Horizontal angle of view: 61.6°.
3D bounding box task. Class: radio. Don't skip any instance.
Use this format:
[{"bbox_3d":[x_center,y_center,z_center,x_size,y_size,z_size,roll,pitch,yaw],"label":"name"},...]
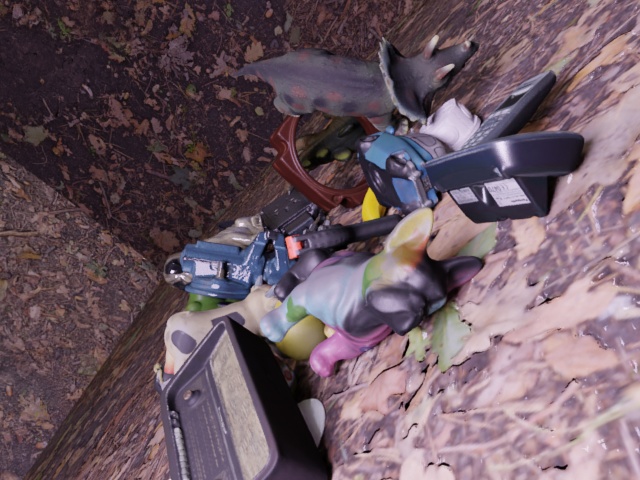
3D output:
[{"bbox_3d":[-0.090,0.193,0.548,0.131,0.073,0.230,-49,31,5],"label":"radio"}]

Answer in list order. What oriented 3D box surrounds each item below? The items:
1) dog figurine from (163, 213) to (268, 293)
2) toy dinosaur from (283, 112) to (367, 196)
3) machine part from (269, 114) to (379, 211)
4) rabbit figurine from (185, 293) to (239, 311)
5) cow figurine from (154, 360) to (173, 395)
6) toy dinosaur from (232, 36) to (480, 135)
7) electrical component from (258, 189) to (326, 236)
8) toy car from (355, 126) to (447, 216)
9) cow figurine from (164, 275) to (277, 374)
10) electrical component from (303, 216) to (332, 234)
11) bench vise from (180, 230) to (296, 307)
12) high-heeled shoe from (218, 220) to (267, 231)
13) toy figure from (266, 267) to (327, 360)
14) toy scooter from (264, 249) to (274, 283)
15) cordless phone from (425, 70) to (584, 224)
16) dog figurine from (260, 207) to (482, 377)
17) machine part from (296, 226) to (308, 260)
[{"bbox_3d":[-0.197,0.020,1.029,0.191,0.121,0.172,-8,15,-1],"label":"dog figurine"},{"bbox_3d":[0.081,-0.247,1.153,0.199,0.105,0.471,5,45,49],"label":"toy dinosaur"},{"bbox_3d":[0.028,-0.170,0.972,0.201,0.201,0.087,-52,13,-11],"label":"machine part"},{"bbox_3d":[-0.195,0.152,1.003,0.170,0.121,0.159,-17,40,55],"label":"rabbit figurine"},{"bbox_3d":[-0.266,0.248,1.013,0.068,0.098,0.167,-56,14,3],"label":"cow figurine"},{"bbox_3d":[0.020,-0.235,0.799,0.192,0.405,0.131,16,-98,-77],"label":"toy dinosaur"},{"bbox_3d":[-0.055,-0.046,1.108,0.115,0.058,0.134,-38,36,-3],"label":"electrical component"},{"bbox_3d":[0.122,-0.101,0.730,0.103,0.109,0.162,-30,24,-9],"label":"toy car"},{"bbox_3d":[-0.125,0.125,0.775,0.086,0.195,0.127,23,116,60],"label":"cow figurine"},{"bbox_3d":[-0.002,-0.002,0.955,0.078,0.045,0.102,-51,14,-10],"label":"electrical component"},{"bbox_3d":[-0.128,0.099,0.895,0.129,0.224,0.240,-178,97,-78],"label":"bench vise"},{"bbox_3d":[-0.132,-0.037,1.232,0.249,0.145,0.086,-38,20,45],"label":"high-heeled shoe"},{"bbox_3d":[-0.016,0.080,0.721,0.089,0.082,0.180,-40,15,40],"label":"toy figure"},{"bbox_3d":[-0.159,0.077,1.169,0.184,0.075,0.135,-43,16,11],"label":"toy scooter"},{"bbox_3d":[0.206,-0.111,0.536,0.184,0.088,0.147,-49,13,-15],"label":"cordless phone"},{"bbox_3d":[0.055,0.042,0.564,0.219,0.108,0.191,-36,16,29],"label":"dog figurine"},{"bbox_3d":[-0.055,0.038,1.031,0.139,0.039,0.084,-53,7,-6],"label":"machine part"}]
